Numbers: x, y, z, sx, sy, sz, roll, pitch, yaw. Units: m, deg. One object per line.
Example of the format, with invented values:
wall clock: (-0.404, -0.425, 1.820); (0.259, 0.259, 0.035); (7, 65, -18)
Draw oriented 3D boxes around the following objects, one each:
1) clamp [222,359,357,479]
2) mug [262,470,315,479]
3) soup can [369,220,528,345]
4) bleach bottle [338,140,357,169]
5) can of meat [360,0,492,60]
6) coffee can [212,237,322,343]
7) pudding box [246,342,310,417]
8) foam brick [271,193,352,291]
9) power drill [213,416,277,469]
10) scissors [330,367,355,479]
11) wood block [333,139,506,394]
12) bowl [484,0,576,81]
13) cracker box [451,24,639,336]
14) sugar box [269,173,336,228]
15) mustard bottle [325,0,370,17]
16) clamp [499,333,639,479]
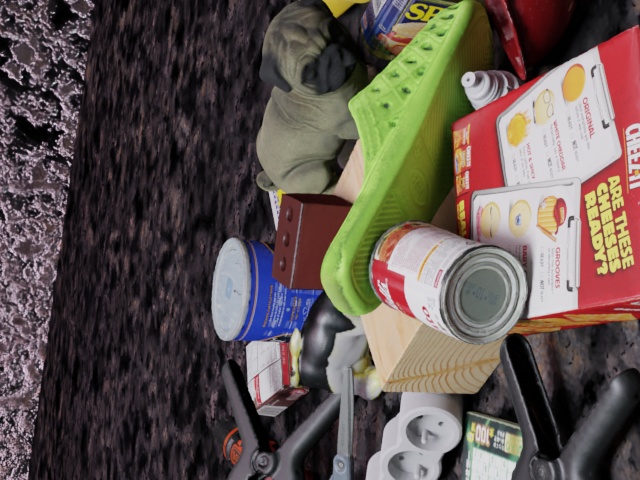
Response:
clamp: (-0.041, 0.224, 1.090); (0.165, 0.036, 0.210); (-5, 70, 30)
mug: (-0.046, 0.289, 1.158); (0.117, 0.093, 0.081); (48, -134, -70)
soup can: (0.086, 0.027, 0.728); (0.102, 0.068, 0.068); (-157, 74, -64)
bleach bottle: (0.026, -0.142, 1.105); (0.251, 0.068, 0.103); (-126, 47, -55)
can of meat: (0.094, -0.194, 0.905); (0.084, 0.102, 0.057); (125, 144, -53)
coffee can: (-0.028, 0.055, 1.082); (0.103, 0.140, 0.103); (-175, 90, -68)
pudding box: (-0.051, 0.149, 1.248); (0.114, 0.039, 0.090); (137, 135, -55)
foam brick: (-0.006, 0.001, 0.923); (0.053, 0.051, 0.078); (-150, 66, -67)
power drill: (-0.099, 0.320, 1.294); (0.185, 0.057, 0.188); (-157, 74, -66)
scissors: (0.009, 0.221, 1.027); (0.096, 0.016, 0.202); (-7, 95, 38)
wood block: (0.081, 0.019, 0.896); (0.090, 0.090, 0.206); (115, 150, -41)
bowl: (0.145, -0.202, 0.782); (0.162, 0.055, 0.162); (-21, -90, -81)
cracker box: (0.172, -0.026, 0.715); (0.214, 0.072, 0.164); (157, 115, -63)
sugar box: (-0.019, -0.040, 1.142); (0.176, 0.048, 0.093); (156, 104, -75)
mustard bottle: (0.019, -0.290, 1.158); (0.192, 0.058, 0.096); (174, 106, -67)
clamp: (0.169, 0.151, 0.720); (0.120, 0.039, 0.171); (-1, 93, 63)
